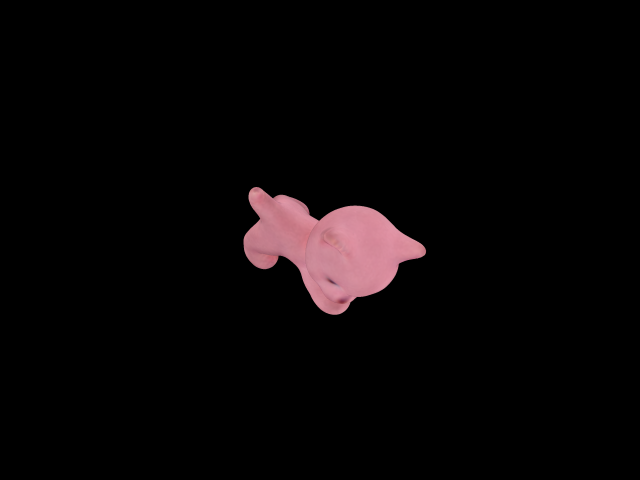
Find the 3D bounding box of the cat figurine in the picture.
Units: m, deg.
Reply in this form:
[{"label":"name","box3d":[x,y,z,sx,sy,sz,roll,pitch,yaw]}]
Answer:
[{"label":"cat figurine","box3d":[0.004,0.001,0.400,0.127,0.118,0.067,30,75,10]}]
